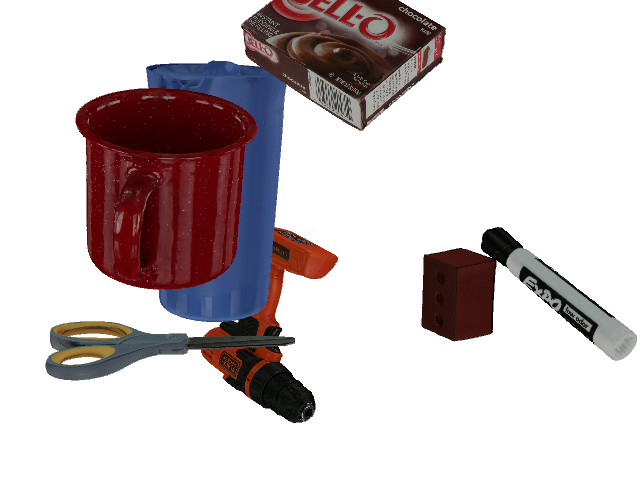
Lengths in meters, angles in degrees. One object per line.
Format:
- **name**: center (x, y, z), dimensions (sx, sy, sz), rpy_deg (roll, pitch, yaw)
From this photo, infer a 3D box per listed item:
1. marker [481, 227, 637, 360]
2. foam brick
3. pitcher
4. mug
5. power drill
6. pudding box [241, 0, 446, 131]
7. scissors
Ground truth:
- **marker**: center (0.134, 0.027, 0.617), dimensions (0.020, 0.020, 0.121), rpy_deg (0, 30, -35)
- **foam brick**: center (0.135, 0.052, 1.045), dimensions (0.051, 0.078, 0.053), rpy_deg (-11, 19, -33)
- **pitcher**: center (-0.096, -0.053, 1.040), dimensions (0.149, 0.243, 0.145), rpy_deg (-2, 15, -17)
- **mug**: center (-0.084, -0.021, 0.558), dimensions (0.093, 0.081, 0.117), rpy_deg (8, 28, 2)
- **power drill**: center (-0.048, 0.089, 1.191), dimensions (0.057, 0.188, 0.185), rpy_deg (12, 12, -47)
- **pudding box**: center (0.016, -0.137, 0.740), dimensions (0.114, 0.090, 0.039), rpy_deg (37, -25, 23)
- **scissors**: center (-0.129, 0.090, 0.850), dimensions (0.202, 0.016, 0.096), rpy_deg (4, 21, 13)
